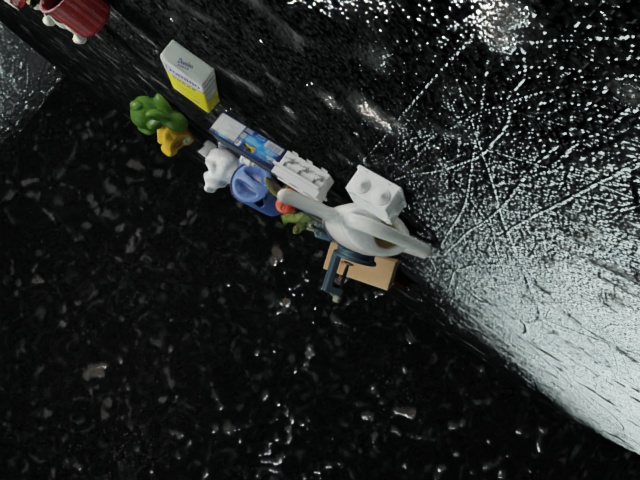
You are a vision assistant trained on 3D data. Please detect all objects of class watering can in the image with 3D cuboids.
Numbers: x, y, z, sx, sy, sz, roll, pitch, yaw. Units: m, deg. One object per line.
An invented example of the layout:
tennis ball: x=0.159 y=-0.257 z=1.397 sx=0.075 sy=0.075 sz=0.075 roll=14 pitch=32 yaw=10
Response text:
watering can: x=0.061 y=-0.037 z=1.064 sx=0.346 sy=0.104 sz=0.224 roll=21 pitch=177 yaw=-14

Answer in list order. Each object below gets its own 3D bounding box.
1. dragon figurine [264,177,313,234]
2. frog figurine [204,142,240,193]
dragon figurine: x=0.005 y=-0.075 z=1.485 sx=0.243 sy=0.123 sz=0.406 roll=14 pitch=171 yaw=19
frog figurine: x=-0.330 y=-0.227 z=1.706 sx=0.124 sy=0.160 sz=0.135 roll=28 pitch=171 yaw=37
